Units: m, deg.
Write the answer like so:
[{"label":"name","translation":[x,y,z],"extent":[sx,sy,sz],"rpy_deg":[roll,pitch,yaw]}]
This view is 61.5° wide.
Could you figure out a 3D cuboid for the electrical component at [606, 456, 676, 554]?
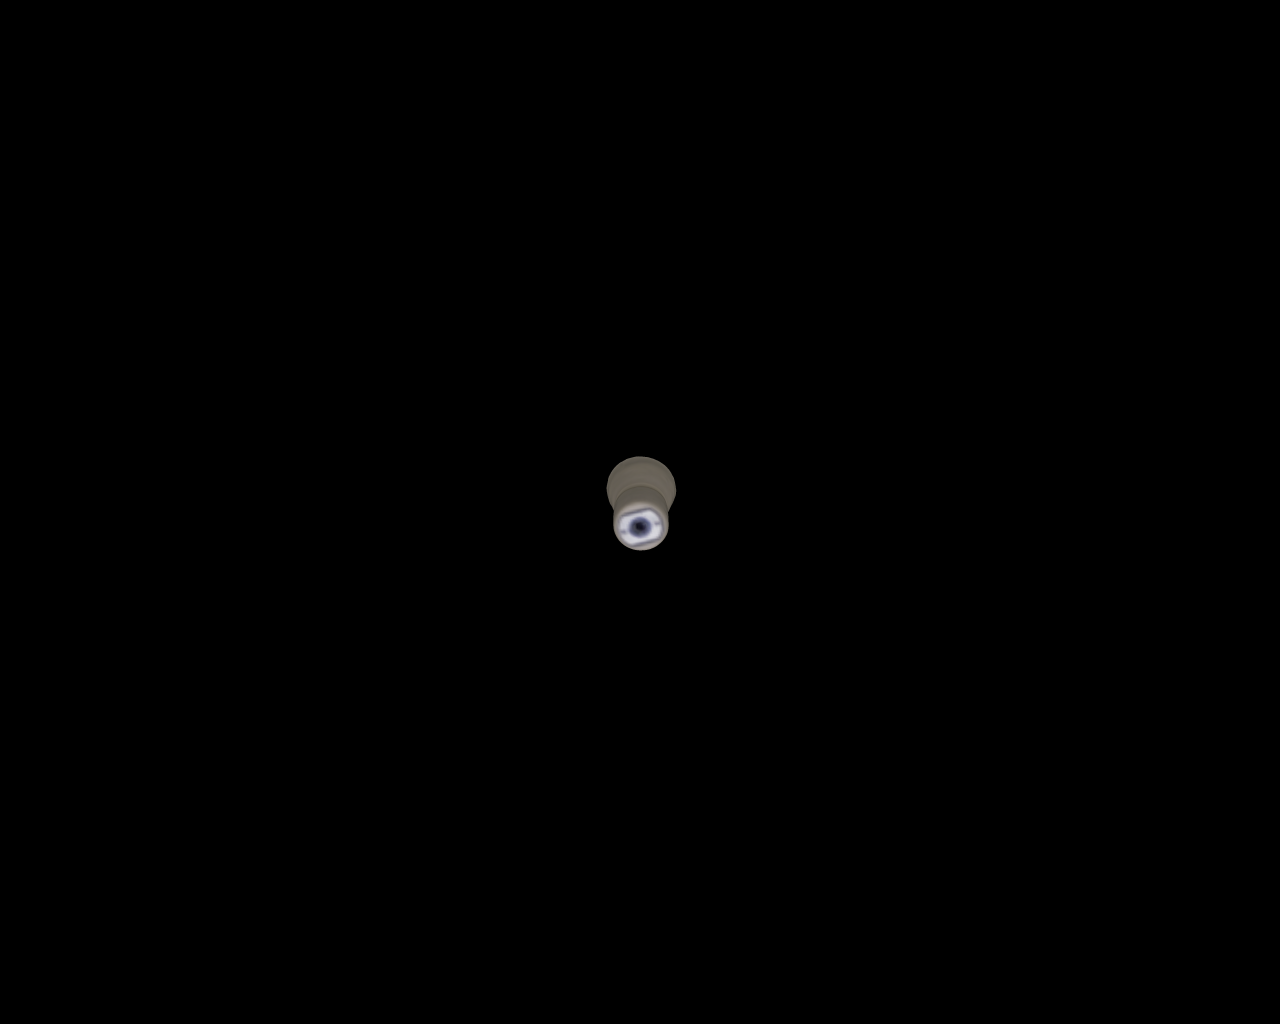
[{"label":"electrical component","translation":[0.001,-0.003,0.650],"extent":[0.044,0.044,0.065],"rpy_deg":[0,23,0]}]
